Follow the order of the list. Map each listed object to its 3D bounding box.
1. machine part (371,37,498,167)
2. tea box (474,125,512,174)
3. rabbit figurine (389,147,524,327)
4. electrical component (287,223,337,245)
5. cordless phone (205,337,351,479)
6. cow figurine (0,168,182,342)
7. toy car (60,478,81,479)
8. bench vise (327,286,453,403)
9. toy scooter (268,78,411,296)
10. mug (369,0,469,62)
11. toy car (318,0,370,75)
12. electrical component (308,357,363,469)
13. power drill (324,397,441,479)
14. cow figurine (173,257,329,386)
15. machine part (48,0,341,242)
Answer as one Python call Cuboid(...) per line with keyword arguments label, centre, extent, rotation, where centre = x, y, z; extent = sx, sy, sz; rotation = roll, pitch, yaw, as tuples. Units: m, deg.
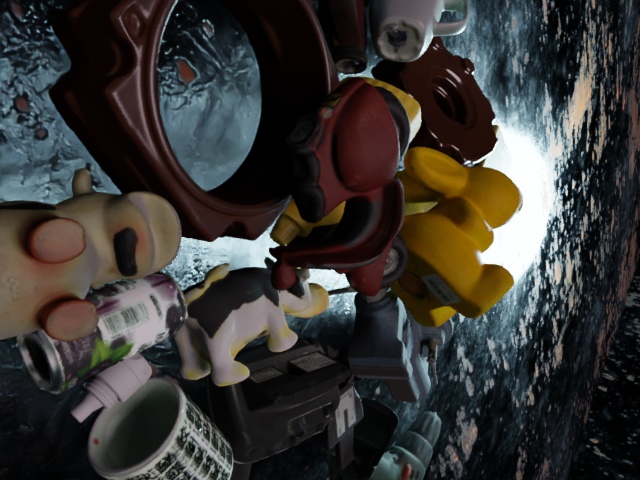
Cuboid(label="machine part", centre=(0.141, -0.158, 0.643), extent=(0.179, 0.056, 0.179), rotation=(17, 61, -33))
Cuboid(label="tea box", centre=(0.229, -0.082, 0.823), extent=(0.098, 0.068, 0.169), rotation=(45, 66, -46))
Cuboid(label="rabbit figurine", centre=(0.133, -0.017, 0.552), extent=(0.173, 0.162, 0.122), rotation=(-41, 173, -22))
Cuboid(label="electrical component", centre=(-0.001, -0.002, 0.531), extent=(0.063, 0.094, 0.021), rotation=(-45, 126, -39))
Cuboid(label="cordless phone", centre=(-0.052, 0.200, 0.550), extent=(0.146, 0.089, 0.184), rotation=(-5, 114, -48))
Cuboid(label="cow figurine", centre=(-0.175, 0.012, 0.314), extent=(0.195, 0.127, 0.085), rotation=(-15, 111, -34))
Cuboid(label="toy car", centre=(-0.183, 0.219, 0.361), extent=(0.161, 0.109, 0.102), rotation=(-25, 101, -56))
Cuboid(label="bench vise", centre=(0.094, 0.077, 0.666), extent=(0.223, 0.129, 0.241), rotation=(53, 37, -33))
Cuboid(label="toy scooter", centre=(0.011, -0.028, 0.423), extent=(0.135, 0.075, 0.183), rotation=(-22, 116, -35))
Cuboid(label="mug", centre=(0.100, -0.233, 0.567), extent=(0.080, 0.110, 0.107), rotation=(100, 4, -52))
Cuboid(label="toy car", centre=(0.015, -0.228, 0.480), extent=(0.202, 0.053, 0.089), rotation=(43, 52, -75))
Cuboid(label="electrical component", centre=(0.016, 0.213, 0.650), extent=(0.075, 0.048, 0.119), rotation=(-30, 122, -43))
Cuboid(label="power drill", centre=(0.091, 0.303, 0.756), extent=(0.232, 0.086, 0.207), rotation=(-53, 143, -25))
Cuboid(label="cow figurine", centre=(-0.060, 0.056, 0.501), extent=(0.167, 0.068, 0.098), rotation=(-29, 114, -46))
Cuboid(label="machine part", centre=(-0.077, -0.114, 0.414), extent=(0.201, 0.087, 0.200), rotation=(-54, 136, -29))
